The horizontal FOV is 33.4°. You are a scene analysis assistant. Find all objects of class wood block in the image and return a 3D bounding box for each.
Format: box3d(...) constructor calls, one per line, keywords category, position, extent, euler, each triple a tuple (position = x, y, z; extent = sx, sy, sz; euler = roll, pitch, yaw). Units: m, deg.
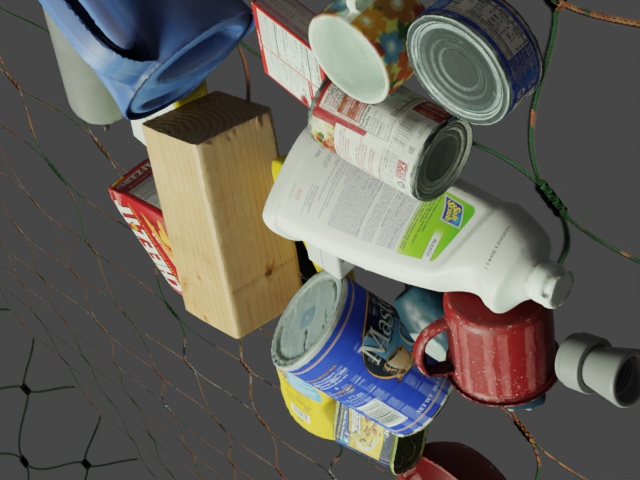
box3d(category="wood block", position=(-0.088, -0.024, 1.011), extent=(0.090, 0.090, 0.206), euler=(24, 133, 44))

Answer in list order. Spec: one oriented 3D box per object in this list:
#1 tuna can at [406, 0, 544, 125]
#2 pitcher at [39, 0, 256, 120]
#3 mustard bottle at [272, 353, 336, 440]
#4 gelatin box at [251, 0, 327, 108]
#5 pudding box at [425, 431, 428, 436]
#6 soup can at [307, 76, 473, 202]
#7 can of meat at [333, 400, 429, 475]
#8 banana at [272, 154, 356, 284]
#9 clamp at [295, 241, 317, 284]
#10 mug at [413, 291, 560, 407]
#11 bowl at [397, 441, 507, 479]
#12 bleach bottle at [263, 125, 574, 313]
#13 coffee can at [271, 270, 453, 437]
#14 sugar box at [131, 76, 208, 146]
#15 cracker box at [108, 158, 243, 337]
box3d(category="tuna can", position=(0.096, -0.115, 0.674), extent=(0.086, 0.033, 0.086), euler=(38, 156, 21))
box3d(category="pitcher", position=(-0.176, -0.224, 0.844), extent=(0.243, 0.145, 0.149), euler=(51, 165, 2))
box3d(category="mustard bottle", position=(-0.013, 0.160, 1.273), extent=(0.096, 0.058, 0.191), euler=(37, 155, 31))
box3d(category="gelatin box", position=(-0.011, -0.141, 0.817), extent=(0.089, 0.030, 0.073), euler=(42, 158, 33))
box3d(category="pudding box", position=(0.063, 0.174, 1.189), extent=(0.114, 0.039, 0.090), euler=(33, 153, 35))
box3d(category="soup can", position=(0.050, -0.079, 0.770), extent=(0.102, 0.068, 0.068), euler=(33, 153, 30))
box3d(category="can of meat", position=(0.064, 0.177, 1.099), extent=(0.084, 0.057, 0.102), euler=(19, 109, 35))
box3d(category="banana", position=(-0.007, -0.015, 0.986), extent=(0.037, 0.069, 0.197), euler=(-13, 135, 15))
box3d(category="clamp", position=(0.012, 0.055, 1.088), extent=(0.210, 0.036, 0.164), euler=(39, 158, 26))
box3d(category="mug", position=(0.127, 0.071, 0.822), extent=(0.093, 0.117, 0.081), euler=(-110, 5, -49))
box3d(category="bowl", position=(0.157, 0.271, 1.155), extent=(0.162, 0.055, 0.162), euler=(38, 155, 21))
box3d(category="bleach bottle", position=(0.074, -0.005, 0.807), extent=(0.251, 0.102, 0.068), euler=(28, -175, 37))
box3d(category="coffee can", position=(0.041, 0.104, 0.977), extent=(0.140, 0.102, 0.103), euler=(33, 163, -22))
box3d(category="sugar box", position=(-0.152, -0.140, 1.059), extent=(0.093, 0.048, 0.176), euler=(40, 160, 19))
box3d(category="cracker box", position=(-0.145, 0.004, 1.206), extent=(0.214, 0.072, 0.164), euler=(22, 146, 60))
